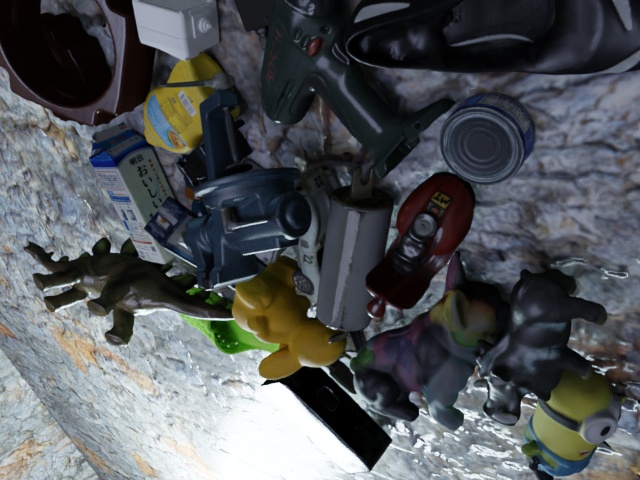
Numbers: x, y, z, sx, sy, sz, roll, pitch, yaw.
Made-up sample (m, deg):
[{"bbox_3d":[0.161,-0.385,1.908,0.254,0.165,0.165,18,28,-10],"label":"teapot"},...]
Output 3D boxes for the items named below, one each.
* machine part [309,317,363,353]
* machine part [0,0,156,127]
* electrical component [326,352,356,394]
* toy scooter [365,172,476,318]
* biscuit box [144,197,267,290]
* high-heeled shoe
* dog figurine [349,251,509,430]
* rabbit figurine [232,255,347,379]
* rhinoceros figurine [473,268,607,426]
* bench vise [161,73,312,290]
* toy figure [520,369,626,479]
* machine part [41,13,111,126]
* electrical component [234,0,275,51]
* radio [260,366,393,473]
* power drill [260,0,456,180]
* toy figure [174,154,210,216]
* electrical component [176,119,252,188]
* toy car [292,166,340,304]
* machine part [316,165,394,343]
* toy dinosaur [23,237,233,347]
[{"bbox_3d":[0.008,0.145,0.858,0.139,0.039,0.084,1,131,37],"label":"machine part"},{"bbox_3d":[-0.323,-0.269,0.708,0.201,0.087,0.201,23,124,4],"label":"machine part"},{"bbox_3d":[0.052,0.221,0.881,0.102,0.045,0.078,39,168,12],"label":"electrical component"},{"bbox_3d":[0.102,0.016,0.595,0.075,0.135,0.183,34,137,16],"label":"toy scooter"},{"bbox_3d":[-0.157,0.016,0.790,0.063,0.059,0.202,33,175,40],"label":"biscuit box"},{"bbox_3d":[0.144,-0.156,0.406,0.249,0.145,0.086,21,135,29],"label":"high-heeled shoe"},{"bbox_3d":[0.134,0.120,0.671,0.192,0.108,0.219,9,125,13],"label":"dog figurine"},{"bbox_3d":[-0.046,0.132,0.792,0.173,0.122,0.162,30,116,16],"label":"rabbit figurine"},{"bbox_3d":[0.225,0.121,0.576,0.073,0.112,0.190,-113,25,-57],"label":"rhinoceros figurine"},{"bbox_3d":[-0.106,-0.068,0.632,0.224,0.129,0.240,-10,92,56],"label":"bench vise"},{"bbox_3d":[0.294,0.226,0.651,0.089,0.082,0.180,25,138,19],"label":"toy figure"},{"bbox_3d":[-0.403,-0.265,0.846,0.180,0.056,0.179,22,136,23],"label":"machine part"},{"bbox_3d":[-0.062,-0.258,0.590,0.063,0.021,0.093,3,124,38],"label":"electrical component"},{"bbox_3d":[0.010,0.306,0.948,0.229,0.073,0.131,43,150,0],"label":"radio"},{"bbox_3d":[0.031,-0.173,0.539,0.207,0.086,0.232,39,141,1],"label":"power drill"},{"bbox_3d":[-0.179,-0.063,0.825,0.064,0.058,0.154,4,122,22],"label":"toy figure"},{"bbox_3d":[-0.133,-0.119,0.729,0.119,0.075,0.047,-19,109,44],"label":"electrical component"},{"bbox_3d":[-0.001,-0.002,0.713,0.056,0.073,0.201,21,134,29],"label":"toy car"},{"bbox_3d":[0.041,0.024,0.665,0.079,0.079,0.243,20,118,27],"label":"machine part"},{"bbox_3d":[-0.332,0.081,0.965,0.472,0.198,0.105,21,136,14],"label":"toy dinosaur"}]
